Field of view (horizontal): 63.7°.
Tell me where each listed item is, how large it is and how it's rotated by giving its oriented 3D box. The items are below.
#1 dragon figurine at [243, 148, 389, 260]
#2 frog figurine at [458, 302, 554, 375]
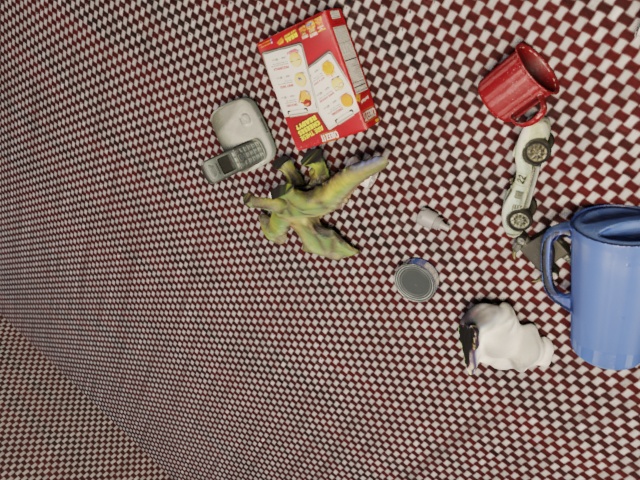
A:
[{"bbox_3d":[0.003,-0.053,1.048,0.409,0.125,0.238,-1,138,40],"label":"dragon figurine"},{"bbox_3d":[0.344,0.179,0.955,0.159,0.124,0.136,-5,106,-4],"label":"frog figurine"}]
